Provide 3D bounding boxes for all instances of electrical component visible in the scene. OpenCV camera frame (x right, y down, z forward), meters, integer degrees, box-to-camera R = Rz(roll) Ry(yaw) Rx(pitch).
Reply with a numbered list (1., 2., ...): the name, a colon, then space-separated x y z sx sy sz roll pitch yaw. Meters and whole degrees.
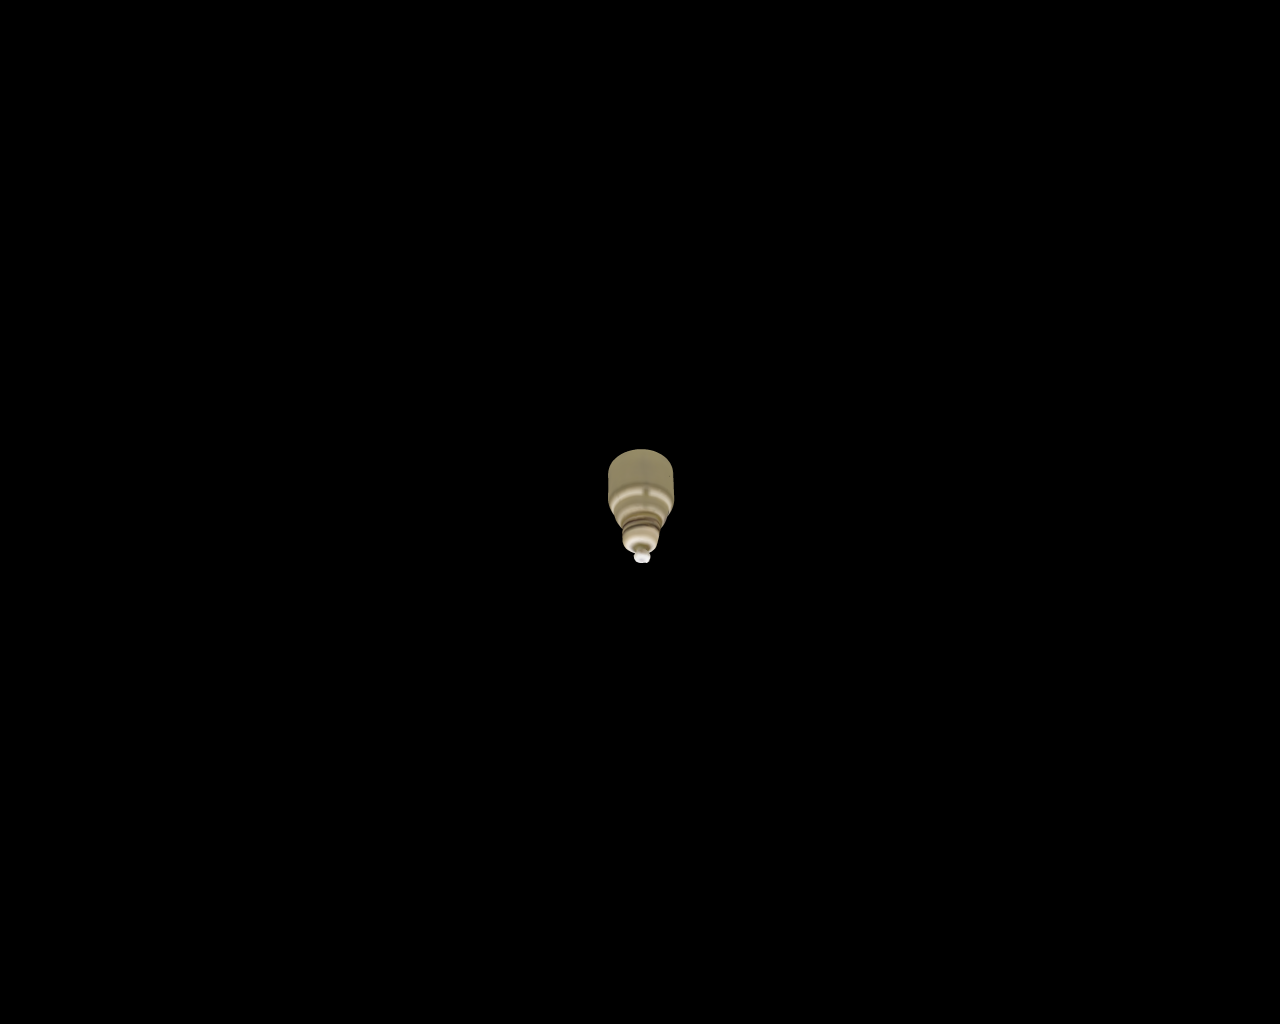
1. electrical component: 0.001 -0.003 0.650 0.040 0.078 0.040 0 -38 0
